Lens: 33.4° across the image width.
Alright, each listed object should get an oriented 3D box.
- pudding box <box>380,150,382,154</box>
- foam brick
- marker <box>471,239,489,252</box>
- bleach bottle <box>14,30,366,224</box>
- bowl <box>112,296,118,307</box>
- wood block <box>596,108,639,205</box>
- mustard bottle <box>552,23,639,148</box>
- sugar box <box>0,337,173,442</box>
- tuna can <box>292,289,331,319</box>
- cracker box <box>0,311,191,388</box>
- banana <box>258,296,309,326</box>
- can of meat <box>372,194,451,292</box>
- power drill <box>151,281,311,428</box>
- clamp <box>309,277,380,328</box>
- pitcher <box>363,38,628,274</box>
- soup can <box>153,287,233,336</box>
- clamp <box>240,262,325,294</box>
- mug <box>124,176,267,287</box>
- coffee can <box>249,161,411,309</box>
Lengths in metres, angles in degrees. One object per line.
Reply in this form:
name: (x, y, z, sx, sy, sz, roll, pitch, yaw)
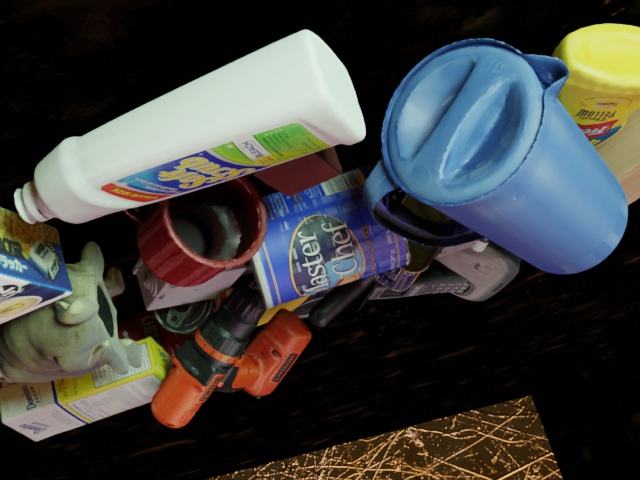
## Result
pudding box: (0.122, -0.083, 0.978, 0.114, 0.039, 0.090, -24, 163, 17)
foam brick: (-0.023, -0.073, 0.831, 0.051, 0.053, 0.078, -23, 164, 14)
marker: (0.201, -0.035, 1.190, 0.020, 0.020, 0.121, -7, 139, -35)
bleach bottle: (-0.100, -0.065, 0.761, 0.251, 0.068, 0.102, -20, 163, 15)
bowl: (-0.286, 0.106, 1.127, 0.162, 0.055, 0.162, -17, 164, -5)
wood block: (0.302, -0.105, 1.013, 0.090, 0.091, 0.206, -10, 161, -27)
mustard bottle: (0.227, -0.118, 0.940, 0.096, 0.058, 0.192, 1, 161, -10)
sugar box: (-0.248, 0.163, 1.156, 0.176, 0.048, 0.093, -17, 155, 3)
tuna can: (-0.011, 0.070, 1.342, 0.086, 0.034, 0.086, -17, 163, -5)
cracker box: (-0.257, 0.156, 1.292, 0.214, 0.072, 0.164, -21, 164, 4)
banana: (-0.066, 0.070, 1.288, 0.198, 0.037, 0.069, -33, 129, 32)
can of meat: (0.096, -0.003, 1.114, 0.102, 0.057, 0.084, -58, 176, -19)
power drill: (-0.084, 0.117, 1.159, 0.185, 0.057, 0.187, -52, 158, 16)
clamp: (0.056, 0.035, 1.200, 0.172, 0.039, 0.120, -54, 170, 30)
pitcher: (0.155, -0.049, 0.876, 0.149, 0.145, 0.242, 12, 170, 37)
soup can: (-0.131, 0.073, 1.162, 0.068, 0.068, 0.102, -22, 163, 11)
clamp: (-0.007, 0.001, 1.116, 0.164, 0.036, 0.210, 3, 150, -37)
mug: (-0.113, -0.014, 0.889, 0.117, 0.093, 0.082, 24, 151, -20)
coffee can: (0.001, -0.005, 0.992, 0.140, 0.103, 0.103, -17, 164, -5)
